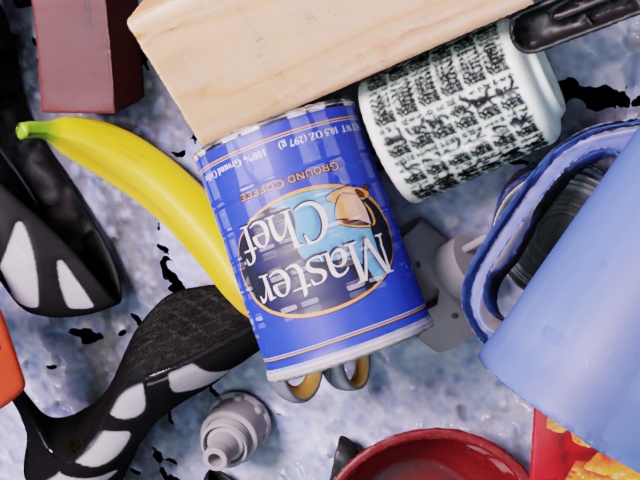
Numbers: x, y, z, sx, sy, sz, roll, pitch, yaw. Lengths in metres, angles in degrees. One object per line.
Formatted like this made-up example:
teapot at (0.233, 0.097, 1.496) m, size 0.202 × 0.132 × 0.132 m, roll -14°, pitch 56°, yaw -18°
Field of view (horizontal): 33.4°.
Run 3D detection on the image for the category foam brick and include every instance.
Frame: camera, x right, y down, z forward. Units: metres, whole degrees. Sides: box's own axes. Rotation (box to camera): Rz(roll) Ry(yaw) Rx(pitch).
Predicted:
foam brick at (-0.148, -0.124, 0.689) m, size 0.053 × 0.051 × 0.078 m, roll 4°, pitch 109°, yaw 12°

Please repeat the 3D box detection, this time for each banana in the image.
banana at (-0.106, -0.023, 0.703) m, size 0.198 × 0.069 × 0.037 m, roll 37°, pitch 134°, yaw -5°

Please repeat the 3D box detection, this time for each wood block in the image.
wood block at (0.008, -0.145, 0.609) m, size 0.206 × 0.090 × 0.090 m, roll -21°, pitch 116°, yaw 21°

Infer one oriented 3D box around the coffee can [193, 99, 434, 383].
coffee can at (-0.004, 0.001, 0.627) m, size 0.103 × 0.102 × 0.140 m, roll -20°, pitch 88°, yaw 20°

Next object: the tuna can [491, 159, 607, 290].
tuna can at (0.149, -0.006, 0.657) m, size 0.086 × 0.033 × 0.086 m, roll 5°, pitch 109°, yaw 14°

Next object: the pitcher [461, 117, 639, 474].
pitcher at (0.192, -0.005, 0.566) m, size 0.149 × 0.145 × 0.243 m, roll 30°, pitch 95°, yaw -6°

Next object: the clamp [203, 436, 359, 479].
clamp at (0.003, 0.220, 0.772) m, size 0.120 × 0.039 × 0.171 m, roll -26°, pitch 103°, yaw 26°

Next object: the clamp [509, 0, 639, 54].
clamp at (0.208, -0.145, 0.541) m, size 0.165 × 0.209 × 0.036 m, roll 10°, pitch 128°, yaw 58°

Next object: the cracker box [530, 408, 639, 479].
cracker box at (0.202, 0.165, 0.600) m, size 0.164 × 0.213 × 0.072 m, roll -9°, pitch 117°, yaw 18°

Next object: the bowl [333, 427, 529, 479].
bowl at (0.069, 0.199, 0.719) m, size 0.162 × 0.055 × 0.162 m, roll -1°, pitch 95°, yaw -7°

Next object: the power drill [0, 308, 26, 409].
power drill at (-0.278, 0.089, 0.751) m, size 0.188 × 0.057 × 0.184 m, roll -13°, pitch 99°, yaw 48°

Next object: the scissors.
scissors at (-0.022, 0.017, 0.687) m, size 0.016 × 0.096 × 0.202 m, roll -10°, pitch 110°, yaw 43°
